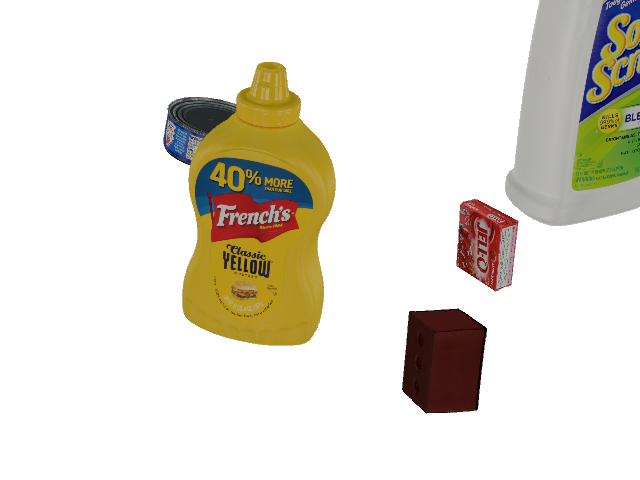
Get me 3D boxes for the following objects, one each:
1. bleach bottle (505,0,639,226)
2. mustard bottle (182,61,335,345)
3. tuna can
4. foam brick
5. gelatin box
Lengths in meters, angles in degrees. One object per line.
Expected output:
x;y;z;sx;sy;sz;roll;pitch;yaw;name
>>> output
0.171;-0.138;0.648;0.102;0.251;0.068;-13;31;-18;bleach bottle
-0.040;-0.025;0.708;0.096;0.192;0.058;12;29;10;mustard bottle
-0.089;-0.090;0.904;0.086;0.034;0.086;11;26;-6;tuna can
0.106;0.104;0.925;0.051;0.078;0.053;-3;17;-21;foam brick
0.196;0.004;1.268;0.030;0.089;0.073;-17;32;-29;gelatin box
